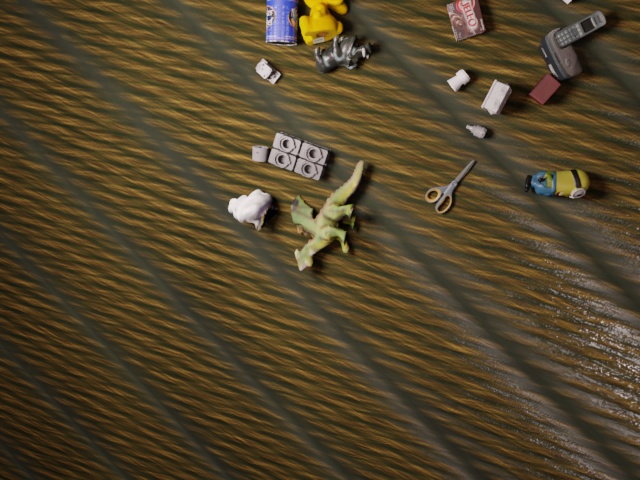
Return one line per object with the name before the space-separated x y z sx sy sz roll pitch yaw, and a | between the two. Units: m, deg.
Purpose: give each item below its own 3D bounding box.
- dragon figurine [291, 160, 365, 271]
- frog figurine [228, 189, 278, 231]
dragon figurine | 0.005 -0.088 1.747 0.243 0.122 0.409 14 95 19
frog figurine | -0.243 -0.120 1.789 0.160 0.120 0.139 29 74 15
